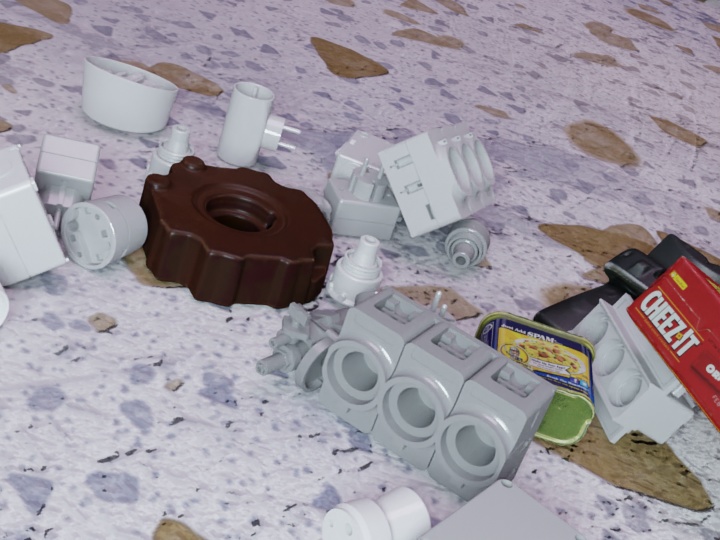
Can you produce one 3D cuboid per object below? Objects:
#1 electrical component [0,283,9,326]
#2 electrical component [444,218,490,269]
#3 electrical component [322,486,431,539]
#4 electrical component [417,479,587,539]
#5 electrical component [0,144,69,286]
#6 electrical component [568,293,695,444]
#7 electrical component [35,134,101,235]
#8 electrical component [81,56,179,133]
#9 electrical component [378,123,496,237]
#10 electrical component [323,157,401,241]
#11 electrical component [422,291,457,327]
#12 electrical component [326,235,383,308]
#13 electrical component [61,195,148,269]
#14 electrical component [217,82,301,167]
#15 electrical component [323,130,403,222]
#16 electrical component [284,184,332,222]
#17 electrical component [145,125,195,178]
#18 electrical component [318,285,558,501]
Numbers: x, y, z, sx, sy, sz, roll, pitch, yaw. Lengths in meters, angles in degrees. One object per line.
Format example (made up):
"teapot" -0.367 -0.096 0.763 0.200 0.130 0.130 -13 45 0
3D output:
"electrical component" -0.300 0.015 0.748 0.077 0.043 0.079 36 33 28
"electrical component" 0.104 -0.022 1.060 0.043 0.043 0.062 22 30 4
"electrical component" 0.010 0.164 0.676 0.055 0.045 0.045 -6 38 -38
"electrical component" 0.080 0.187 0.664 0.078 0.057 0.113 35 32 26
"electrical component" -0.267 -0.035 0.819 0.061 0.096 0.061 -23 43 -13
"electrical component" 0.232 0.087 0.922 0.063 0.078 0.121 31 22 -25
"electrical component" -0.249 -0.061 0.899 0.047 0.065 0.076 11 58 -15
"electrical component" -0.240 -0.185 1.114 0.099 0.064 0.099 15 29 -8
"electrical component" 0.085 -0.094 1.081 0.089 0.062 0.150 68 22 -2
"electrical component" 0.005 -0.076 1.057 0.066 0.076 0.047 6 31 -23
"electrical component" 0.054 0.054 0.861 0.047 0.076 0.065 10 30 -17
"electrical component" 0.000 0.000 0.938 0.048 0.062 0.048 15 28 -8
"electrical component" -0.207 -0.033 0.879 0.055 0.055 0.047 29 26 17
"electrical component" -0.101 -0.146 1.115 0.079 0.077 0.044 16 28 -6
"electrical component" 0.019 -0.102 1.143 0.100 0.048 0.099 22 29 5
"electrical component" -0.056 -0.065 1.047 0.035 0.035 0.061 -7 35 -39
"electrical component" -0.175 -0.106 1.017 0.048 0.062 0.048 15 29 -8
"electrical component" 0.051 0.092 0.780 0.150 0.089 0.062 31 31 21
